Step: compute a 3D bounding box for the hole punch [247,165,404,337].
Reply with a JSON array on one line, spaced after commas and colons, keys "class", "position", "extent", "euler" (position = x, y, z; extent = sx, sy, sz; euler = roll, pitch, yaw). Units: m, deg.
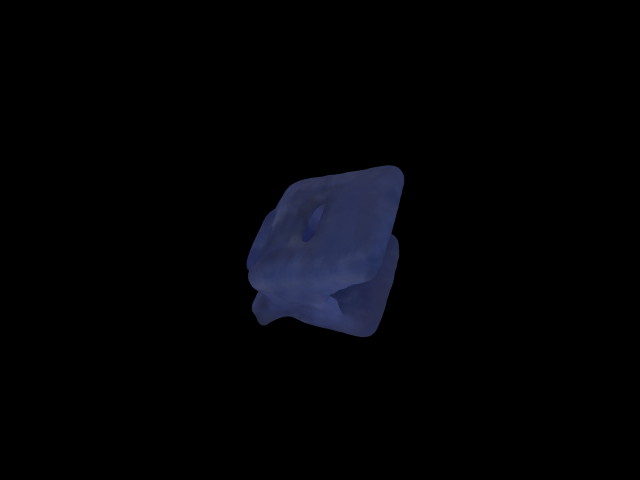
[{"class": "hole punch", "position": [0.004, 0.001, 0.400], "extent": [0.101, 0.091, 0.109], "euler": [12, 50, 10]}]
